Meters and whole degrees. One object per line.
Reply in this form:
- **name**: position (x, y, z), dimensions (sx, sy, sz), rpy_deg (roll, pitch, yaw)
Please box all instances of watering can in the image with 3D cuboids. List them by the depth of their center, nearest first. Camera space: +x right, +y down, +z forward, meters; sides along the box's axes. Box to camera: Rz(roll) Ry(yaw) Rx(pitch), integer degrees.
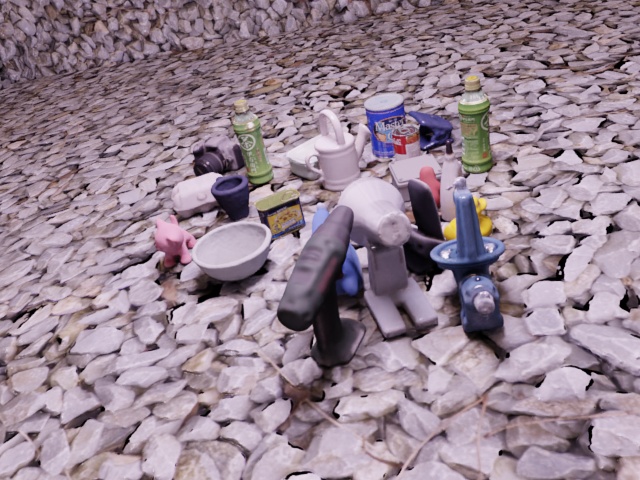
- **watering can**: position (0.043, -0.230, 1.399), dimensions (0.100, 0.194, 0.173), rpy_deg (19, 44, 40)

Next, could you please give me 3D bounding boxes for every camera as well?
- **camera**: position (-0.310, -0.232, 1.619), dimensions (0.142, 0.101, 0.137), rpy_deg (7, 38, 29)

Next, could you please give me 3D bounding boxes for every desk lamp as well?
- **desk lamp**: position (0.114, 0.017, 0.974), dimensions (0.118, 0.214, 0.202), rpy_deg (-17, 33, -6)

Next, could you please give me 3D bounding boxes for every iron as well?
- **iron**: position (0.010, 0.004, 1.100), dimensions (0.118, 0.142, 0.258), rpy_deg (-11, 32, 4)

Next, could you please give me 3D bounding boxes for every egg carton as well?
- **egg carton**: position (-0.304, -0.115, 1.467), dimensions (0.150, 0.069, 0.107), rpy_deg (-19, 33, -9)

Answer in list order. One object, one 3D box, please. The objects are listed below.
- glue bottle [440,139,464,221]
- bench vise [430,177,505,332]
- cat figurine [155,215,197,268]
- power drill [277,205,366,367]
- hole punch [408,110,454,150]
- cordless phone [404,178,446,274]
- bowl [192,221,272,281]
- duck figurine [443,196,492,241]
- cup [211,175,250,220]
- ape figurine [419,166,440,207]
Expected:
- **glue bottle**: position (0.271, -0.127, 1.177), dimensions (0.037, 0.173, 0.078), rpy_deg (8, 38, 31)
- **bench vise**: position (0.252, 0.021, 0.912), dimensions (0.121, 0.220, 0.207), rpy_deg (-19, 33, -8)
- **cat figurine**: position (-0.325, -0.006, 1.262), dimensions (0.067, 0.118, 0.127), rpy_deg (-12, 32, 3)
- **power drill**: position (0.013, 0.085, 0.912), dimensions (0.075, 0.209, 0.230), rpy_deg (4, 36, 26)
- **hole punch**: position (0.293, -0.304, 1.517), dimensions (0.101, 0.091, 0.108), rpy_deg (-18, 33, -7)
- **cordless phone**: position (0.175, -0.045, 1.074), dimensions (0.094, 0.185, 0.147), rpy_deg (-30, 36, -24)
- **bowl**: position (-0.174, 0.035, 1.183), dimensions (0.167, 0.075, 0.167), rpy_deg (-9, 33, 6)
- **duck figurine**: position (0.289, -0.045, 1.125), dimensions (0.105, 0.086, 0.077), rpy_deg (-24, 34, -16)
- **cup**: position (-0.215, -0.102, 1.389), dimensions (0.092, 0.095, 0.117), rpy_deg (-29, 35, -22)
- **ape figurine**: position (0.239, -0.120, 1.253), dimensions (0.077, 0.092, 0.076), rpy_deg (6, 37, 28)
